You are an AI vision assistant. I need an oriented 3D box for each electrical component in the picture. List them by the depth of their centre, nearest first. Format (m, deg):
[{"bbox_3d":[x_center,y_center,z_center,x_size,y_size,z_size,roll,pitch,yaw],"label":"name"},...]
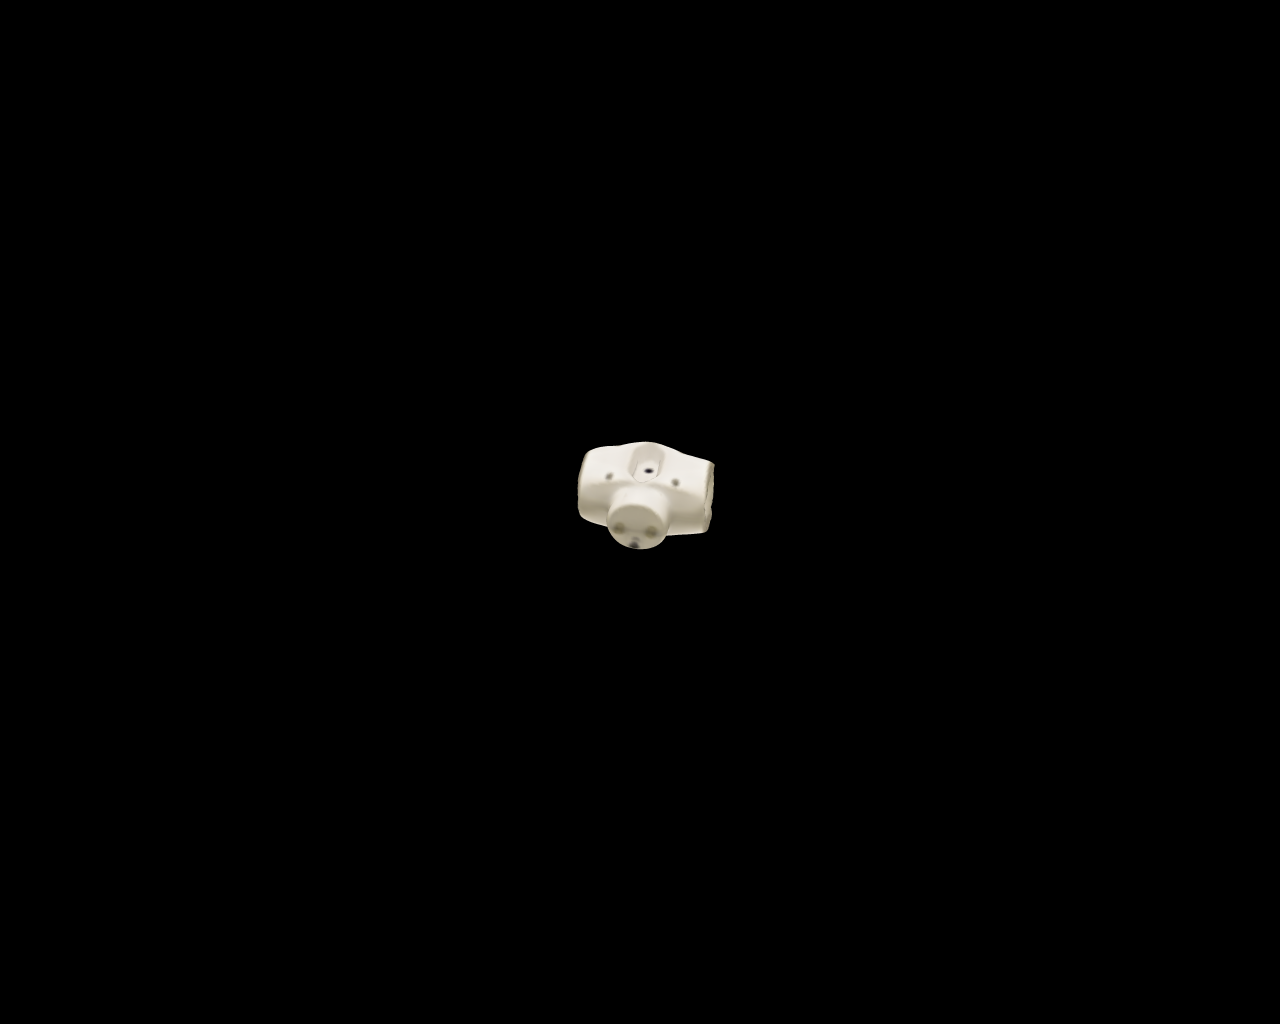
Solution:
[{"bbox_3d":[0.001,-0.003,0.650,0.077,0.043,0.079,7,40,9],"label":"electrical component"}]
